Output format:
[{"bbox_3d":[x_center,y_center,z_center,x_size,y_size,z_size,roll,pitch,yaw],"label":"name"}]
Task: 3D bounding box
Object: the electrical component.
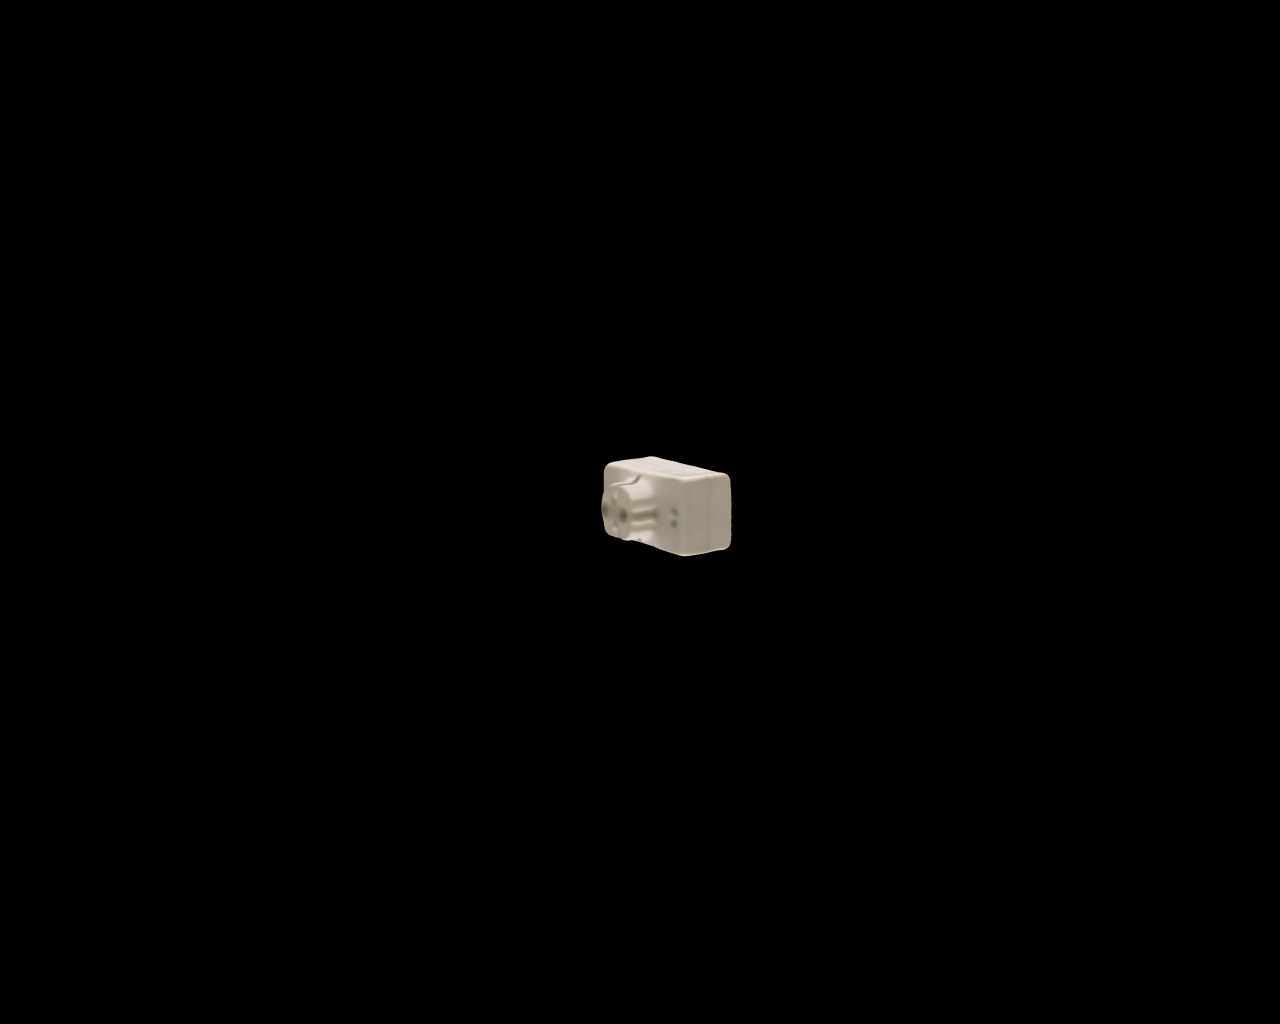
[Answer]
[{"bbox_3d":[0.001,-0.003,0.650,0.076,0.047,0.083,-8,14,-35],"label":"electrical component"}]
